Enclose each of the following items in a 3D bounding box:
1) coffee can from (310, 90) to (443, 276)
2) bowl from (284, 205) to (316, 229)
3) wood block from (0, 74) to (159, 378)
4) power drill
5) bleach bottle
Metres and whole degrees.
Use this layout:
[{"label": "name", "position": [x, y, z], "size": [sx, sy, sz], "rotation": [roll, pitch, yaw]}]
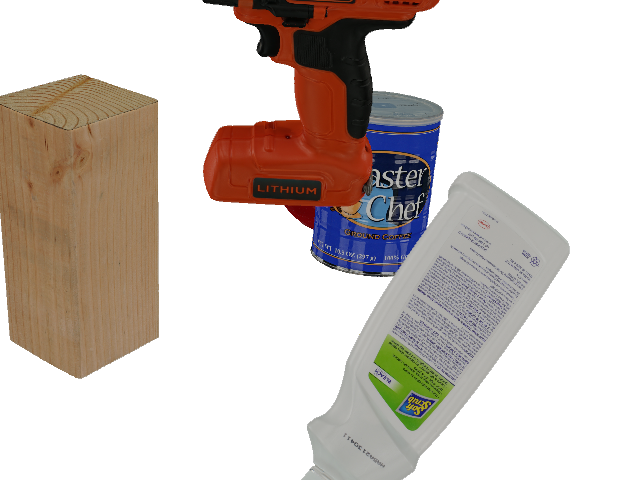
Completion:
[{"label": "coffee can", "position": [0.048, -0.052, 0.935], "size": [0.103, 0.140, 0.103], "rotation": [5, 20, -2]}, {"label": "bowl", "position": [0.019, -0.051, 1.207], "size": [0.162, 0.055, 0.162], "rotation": [4, 28, -3]}, {"label": "wood block", "position": [-0.187, -0.011, 0.830], "size": [0.090, 0.206, 0.090], "rotation": [22, 32, 32]}, {"label": "power drill", "position": [-0.030, -0.102, 0.610], "size": [0.184, 0.057, 0.188], "rotation": [3, -41, -3]}, {"label": "bleach bottle", "position": [0.065, 0.077, 0.753], "size": [0.102, 0.250, 0.068], "rotation": [37, -11, 10]}]
